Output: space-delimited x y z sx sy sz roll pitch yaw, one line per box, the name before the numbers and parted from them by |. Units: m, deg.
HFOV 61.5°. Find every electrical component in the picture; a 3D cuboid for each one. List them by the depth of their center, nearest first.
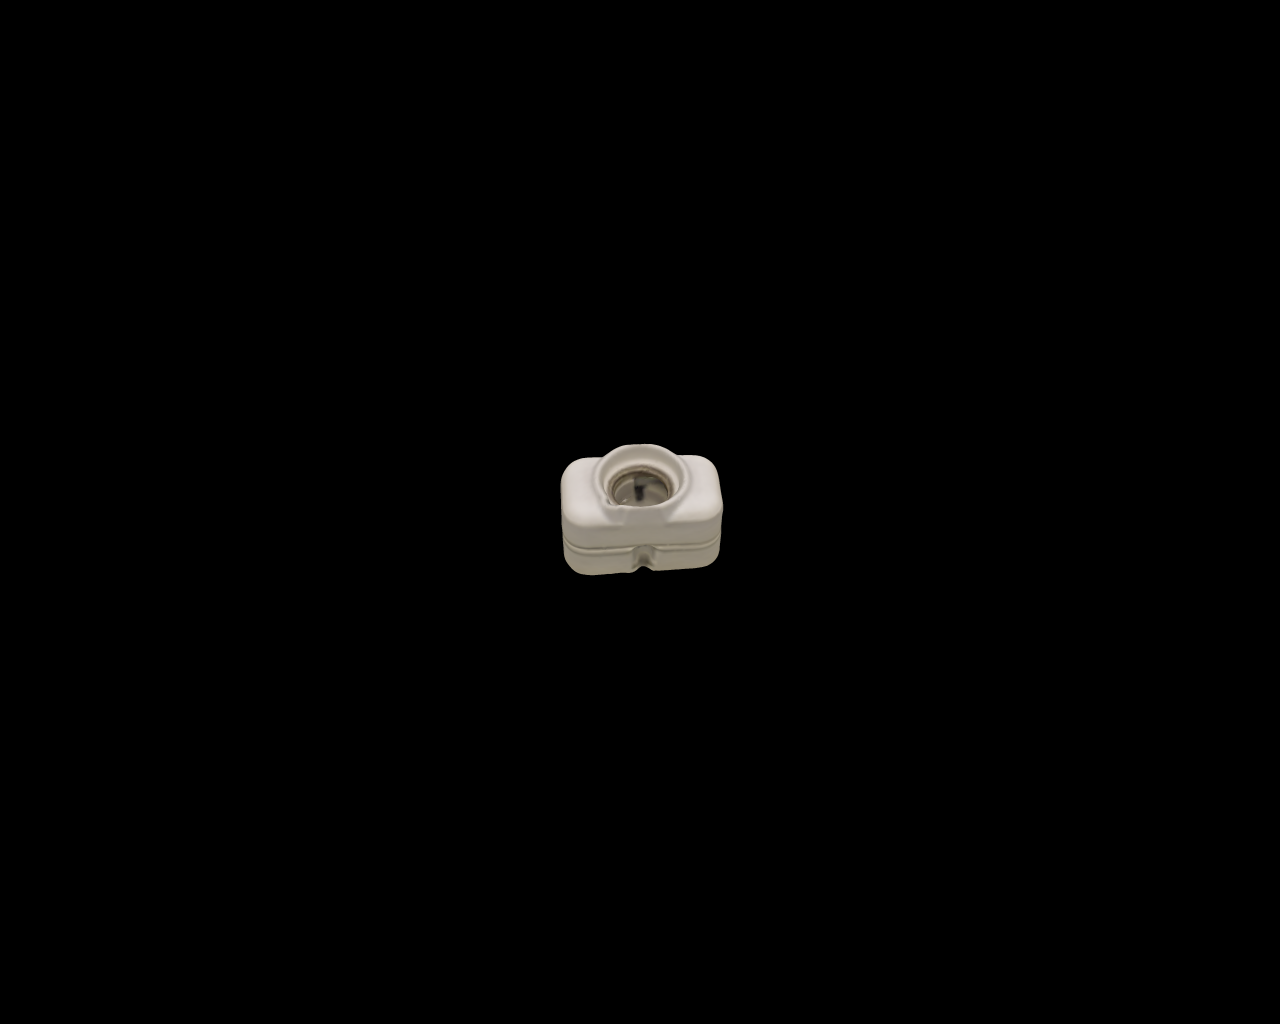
electrical component | 0.001 -0.003 0.650 0.095 0.054 0.059 -2 -40 -2
